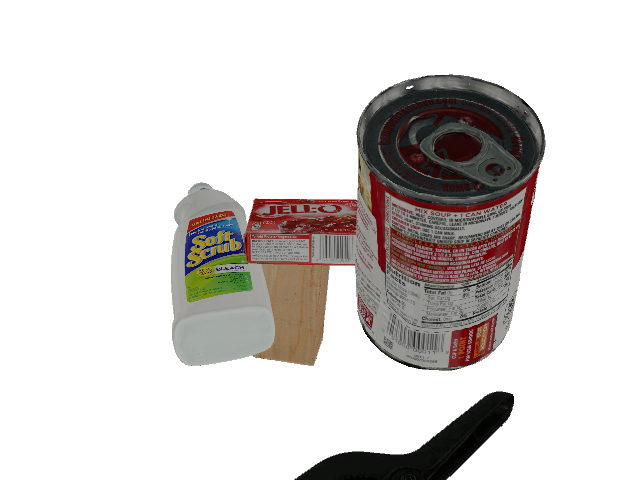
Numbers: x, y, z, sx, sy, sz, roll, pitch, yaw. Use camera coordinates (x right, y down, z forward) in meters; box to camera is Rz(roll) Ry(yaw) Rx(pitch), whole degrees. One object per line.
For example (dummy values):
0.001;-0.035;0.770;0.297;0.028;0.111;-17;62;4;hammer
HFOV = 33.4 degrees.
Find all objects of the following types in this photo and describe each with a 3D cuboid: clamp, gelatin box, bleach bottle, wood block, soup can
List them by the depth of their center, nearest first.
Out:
0.048;-0.004;0.420;0.068;0.068;0.102;0;-43;2;soup can
0.060;0.161;0.691;0.210;0.036;0.164;-5;28;-3;clamp
-0.012;-0.008;0.830;0.089;0.030;0.073;1;22;3;gelatin box
-0.116;0.020;1.111;0.102;0.068;0.251;-9;37;-9;bleach bottle
-0.038;0.058;1.491;0.090;0.206;0.090;7;21;6;wood block
